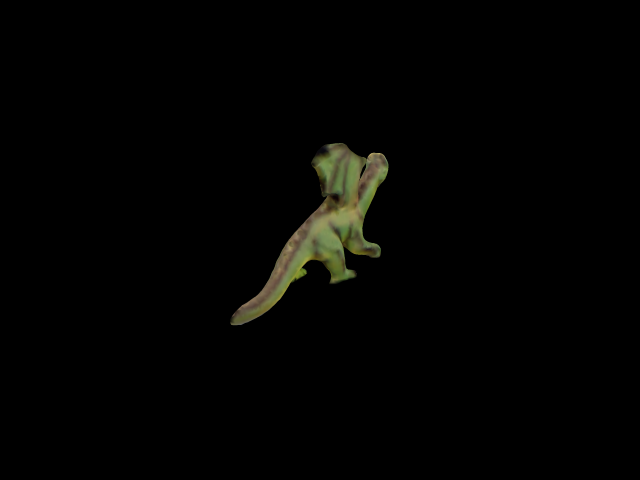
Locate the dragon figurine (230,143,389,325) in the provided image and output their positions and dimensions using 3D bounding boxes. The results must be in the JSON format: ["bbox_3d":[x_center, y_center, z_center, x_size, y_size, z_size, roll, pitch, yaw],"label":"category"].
[{"bbox_3d":[0.003,-0.043,0.850,0.123,0.238,0.416,17,31,32],"label":"dragon figurine"}]
